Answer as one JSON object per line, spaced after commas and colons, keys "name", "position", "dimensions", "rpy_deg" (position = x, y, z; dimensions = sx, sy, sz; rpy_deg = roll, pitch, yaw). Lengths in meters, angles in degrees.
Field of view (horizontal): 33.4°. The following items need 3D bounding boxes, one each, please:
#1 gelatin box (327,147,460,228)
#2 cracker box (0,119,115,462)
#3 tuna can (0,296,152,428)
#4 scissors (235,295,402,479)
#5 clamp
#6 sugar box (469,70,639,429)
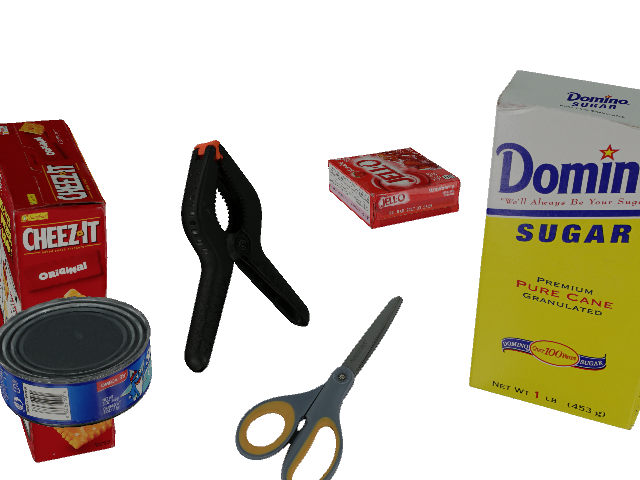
{"name": "gelatin box", "position": [0.055, -0.043, 0.819], "dimensions": [0.073, 0.030, 0.089], "rpy_deg": [-10, 24, -18]}
{"name": "cracker box", "position": [-0.209, 0.034, 0.825], "dimensions": [0.072, 0.214, 0.164], "rpy_deg": [-7, 30, -22]}
{"name": "tuna can", "position": [-0.138, 0.067, 0.600], "dimensions": [0.086, 0.034, 0.086], "rpy_deg": [1, 28, 0]}
{"name": "scissors", "position": [-0.003, 0.117, 0.882], "dimensions": [0.096, 0.201, 0.016], "rpy_deg": [13, -35, 11]}
{"name": "clamp", "position": [-0.079, 0.009, 1.024], "dimensions": [0.036, 0.210, 0.164], "rpy_deg": [-8, 1, 40]}
{"name": "sugar box", "position": [0.130, 0.008, 0.545], "dimensions": [0.093, 0.176, 0.048], "rpy_deg": [13, 36, 20]}
